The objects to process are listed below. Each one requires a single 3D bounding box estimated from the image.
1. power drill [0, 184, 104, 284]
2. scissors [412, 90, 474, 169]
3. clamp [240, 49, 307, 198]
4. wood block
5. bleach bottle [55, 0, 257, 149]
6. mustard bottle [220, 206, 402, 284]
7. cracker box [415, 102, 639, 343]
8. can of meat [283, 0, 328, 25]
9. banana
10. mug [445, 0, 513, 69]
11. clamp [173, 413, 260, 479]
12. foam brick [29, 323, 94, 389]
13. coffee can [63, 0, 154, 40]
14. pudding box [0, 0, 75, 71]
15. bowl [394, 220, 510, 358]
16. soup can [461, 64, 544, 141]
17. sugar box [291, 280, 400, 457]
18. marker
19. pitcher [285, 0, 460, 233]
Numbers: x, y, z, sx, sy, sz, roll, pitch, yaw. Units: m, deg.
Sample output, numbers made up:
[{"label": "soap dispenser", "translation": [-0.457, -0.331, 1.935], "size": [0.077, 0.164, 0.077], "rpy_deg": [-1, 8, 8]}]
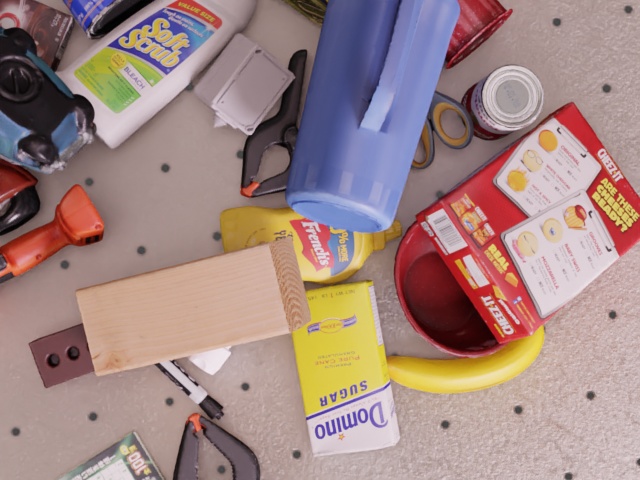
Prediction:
[{"label": "power drill", "translation": [-0.310, 0.014, 1.067], "size": [0.187, 0.185, 0.057], "rpy_deg": [-30, 91, -14]}, {"label": "scissors", "translation": [0.112, -0.176, 1.141], "size": [0.096, 0.016, 0.202], "rpy_deg": [0, 104, 27]}, {"label": "clamp", "translation": [-0.017, -0.107, 1.154], "size": [0.120, 0.039, 0.171], "rpy_deg": [32, 86, 1]}, {"label": "wood block", "translation": [-0.124, 0.066, 1.070], "size": [0.206, 0.090, 0.091], "rpy_deg": [-14, 91, 14]}, {"label": "bleach bottle", "translation": [-0.163, -0.215, 1.134], "size": [0.250, 0.068, 0.102], "rpy_deg": [-44, 88, -7]}, {"label": "mustard bottle", "translation": [-0.007, 0.001, 1.141], "size": [0.191, 0.058, 0.096], "rpy_deg": [-9, 91, -4]}, {"label": "cracker box", "translation": [0.227, -0.019, 1.119], "size": [0.213, 0.072, 0.164], "rpy_deg": [-36, 92, -27]}, {"label": "can of meat", "translation": [-0.007, -0.288, 1.124], "size": [0.102, 0.058, 0.084], "rpy_deg": [32, 83, -22]}, {"label": "banana", "translation": [0.165, 0.131, 1.164], "size": [0.197, 0.037, 0.070], "rpy_deg": [-19, 70, -6]}, {"label": "mug", "translation": [0.137, -0.237, 1.148], "size": [0.117, 0.093, 0.081], "rpy_deg": [-42, 86, 28]}, {"label": "clamp", "translation": [-0.089, 0.283, 1.139], "size": [0.164, 0.036, 0.210], "rpy_deg": [-14, 86, -13]}, {"label": "foam brick", "translation": [-0.257, 0.117, 1.124], "size": [0.078, 0.051, 0.053], "rpy_deg": [-21, 91, -4]}, {"label": "coffee can", "translation": [-0.240, -0.296, 1.109], "size": [0.103, 0.103, 0.140], "rpy_deg": [-36, 91, -4]}, {"label": "pudding box", "translation": [-0.323, -0.202, 1.133], "size": [0.090, 0.039, 0.113], "rpy_deg": [23, 88, -3]}, {"label": "bowl", "translation": [0.141, 0.049, 1.137], "size": [0.162, 0.055, 0.162], "rpy_deg": [6, 74, -21]}, {"label": "soup can", "translation": [0.193, -0.145, 1.136], "size": [0.068, 0.102, 0.068], "rpy_deg": [0, 89, -4]}, {"label": "sugar box", "translation": [0.024, 0.137, 1.137], "size": [0.093, 0.048, 0.176], "rpy_deg": [-11, 87, 13]}, {"label": "marker", "translation": [-0.149, 0.149, 1.147], "size": [0.121, 0.020, 0.020], "rpy_deg": [44, 86, -2]}, {"label": "pitcher", "translation": [0.048, -0.137, 1.036], "size": [0.145, 0.149, 0.243], "rpy_deg": [7, 76, 35]}]
